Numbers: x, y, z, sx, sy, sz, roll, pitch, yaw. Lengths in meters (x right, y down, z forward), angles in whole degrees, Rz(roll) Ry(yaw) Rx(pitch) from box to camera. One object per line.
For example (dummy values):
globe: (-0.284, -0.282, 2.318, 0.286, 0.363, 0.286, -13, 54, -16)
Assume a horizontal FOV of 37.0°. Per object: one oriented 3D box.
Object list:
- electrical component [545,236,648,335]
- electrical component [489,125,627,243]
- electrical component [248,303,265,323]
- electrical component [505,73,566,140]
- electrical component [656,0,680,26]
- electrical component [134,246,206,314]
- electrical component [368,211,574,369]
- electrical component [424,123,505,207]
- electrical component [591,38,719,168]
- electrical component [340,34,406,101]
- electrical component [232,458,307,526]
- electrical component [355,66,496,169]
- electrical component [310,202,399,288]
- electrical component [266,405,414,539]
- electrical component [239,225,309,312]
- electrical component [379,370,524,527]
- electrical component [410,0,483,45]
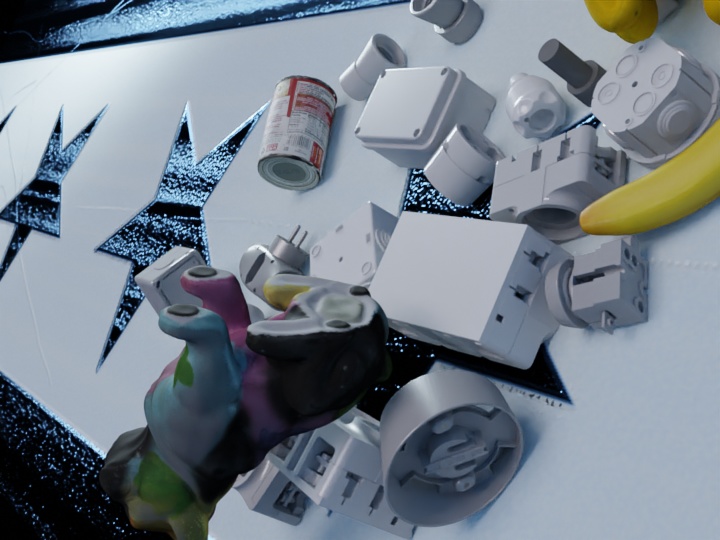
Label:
electrical component: (0.158, 0.013, 0.717, 0.055, 0.048, 0.066, -16, 53, 39)
electrical component: (0.144, -0.057, 0.785, 0.089, 0.050, 0.055, -21, 50, 46)
electrical component: (-0.110, 0.069, 1.046, 0.079, 0.044, 0.077, -24, 47, 42)
electrical component: (0.137, -0.135, 0.861, 0.043, 0.043, 0.062, -45, 35, 23)
electrical component: (0.227, -0.209, 0.800, 0.061, 0.035, 0.035, -40, 38, 26)
electrical component: (-0.185, 0.030, 1.141, 0.062, 0.096, 0.061, -40, 25, -23)
electrical component: (0.080, 0.013, 0.809, 0.150, 0.062, 0.089, 11, 75, 56)
electrical component: (0.086, -0.085, 0.884, 0.047, 0.055, 0.055, -49, 34, 24)
electrical component: (0.205, -0.116, 0.743, 0.080, 0.051, 0.080, -34, 41, 36)
electrical component: (0.010, -0.202, 1.091, 0.065, 0.044, 0.044, -40, 38, 38)
electrical component: (-0.079, 0.167, 0.917, 0.050, 0.056, 0.089, -57, 32, 7)
electrical component: (0.056, -0.136, 0.961, 0.113, 0.057, 0.078, 13, 77, 57)
electrical component: (0.000, 0.000, 0.942, 0.100, 0.048, 0.099, -37, 39, 33)
electrical component: (-0.018, 0.135, 0.824, 0.150, 0.089, 0.061, 25, 86, 58)
electrical component: (-0.077, -0.008, 1.060, 0.079, 0.043, 0.077, -58, 32, 4)
electrical component: (0.060, 0.119, 0.723, 0.099, 0.099, 0.064, -48, 28, 20)
electrical component: (0.082, -0.243, 1.008, 0.045, 0.055, 0.045, -34, 41, 36)
